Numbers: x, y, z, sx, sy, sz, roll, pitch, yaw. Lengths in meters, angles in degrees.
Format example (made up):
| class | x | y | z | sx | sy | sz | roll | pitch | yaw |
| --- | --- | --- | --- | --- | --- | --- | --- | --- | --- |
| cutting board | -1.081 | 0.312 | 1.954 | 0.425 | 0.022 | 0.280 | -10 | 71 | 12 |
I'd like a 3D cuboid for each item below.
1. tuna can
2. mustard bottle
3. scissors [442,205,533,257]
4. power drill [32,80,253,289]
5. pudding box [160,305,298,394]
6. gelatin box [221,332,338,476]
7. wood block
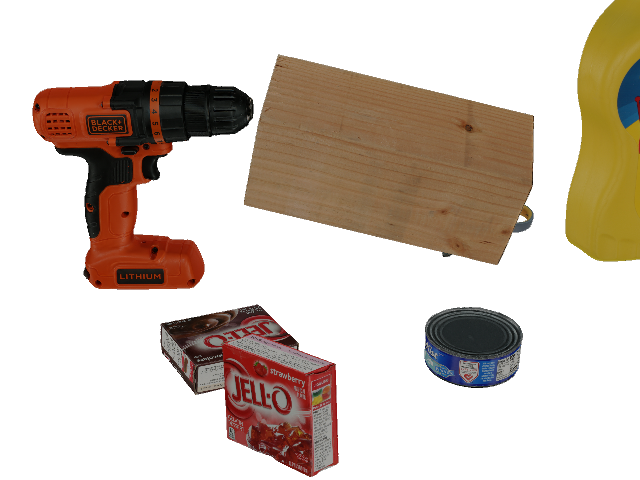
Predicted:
| class | x | y | z | sx | sy | sz | roll | pitch | yaw |
| --- | --- | --- | --- | --- | --- | --- | --- | --- | --- |
| tuna can | 0.135 | 0.094 | 0.947 | 0.086 | 0.034 | 0.086 | 0 | 26 | 0 |
| mustard bottle | 0.195 | -0.086 | 0.623 | 0.096 | 0.192 | 0.058 | -13 | 29 | -17 |
| scissors | 0.164 | -0.024 | 1.187 | 0.096 | 0.016 | 0.201 | 35 | 32 | 33 |
| power drill | -0.145 | -0.049 | 0.927 | 0.184 | 0.188 | 0.057 | 0 | 28 | 4 |
| pudding box | -0.090 | 0.106 | 1.055 | 0.113 | 0.039 | 0.090 | -12 | 27 | -27 |
| gelatin box | -0.029 | 0.109 | 0.720 | 0.030 | 0.073 | 0.089 | -17 | 22 | -42 |
| wood block | 0.053 | -0.063 | 0.833 | 0.206 | 0.090 | 0.090 | 13 | -45 | -1 |
